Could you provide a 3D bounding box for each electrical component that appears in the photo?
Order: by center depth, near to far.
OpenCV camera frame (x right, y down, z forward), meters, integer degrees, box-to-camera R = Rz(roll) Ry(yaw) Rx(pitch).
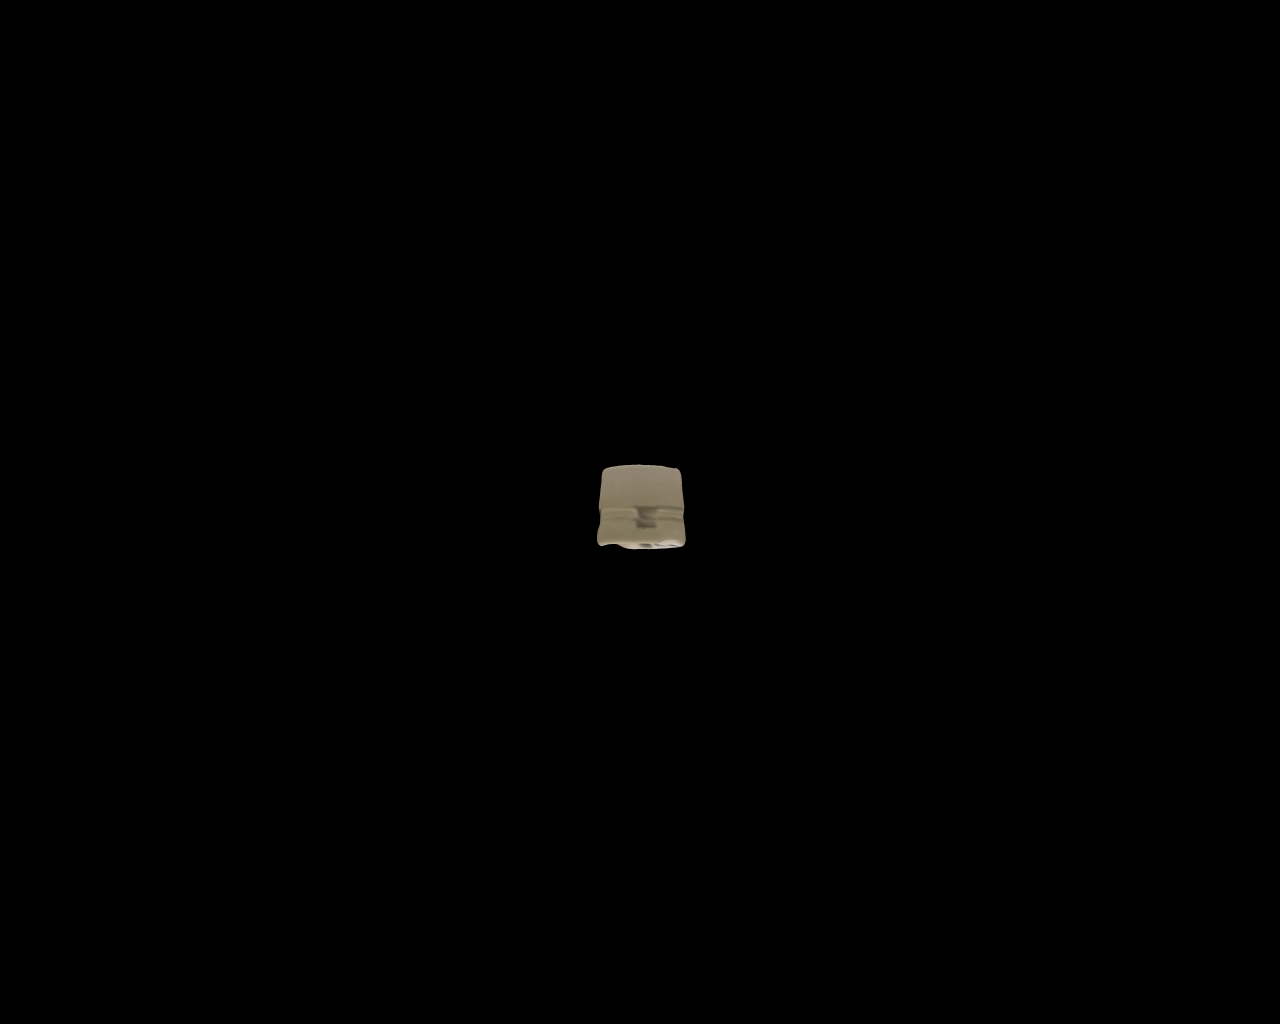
[{"bbox_3d":[0.001,-0.003,0.650,0.055,0.047,0.055,0,-7,0],"label":"electrical component"}]
